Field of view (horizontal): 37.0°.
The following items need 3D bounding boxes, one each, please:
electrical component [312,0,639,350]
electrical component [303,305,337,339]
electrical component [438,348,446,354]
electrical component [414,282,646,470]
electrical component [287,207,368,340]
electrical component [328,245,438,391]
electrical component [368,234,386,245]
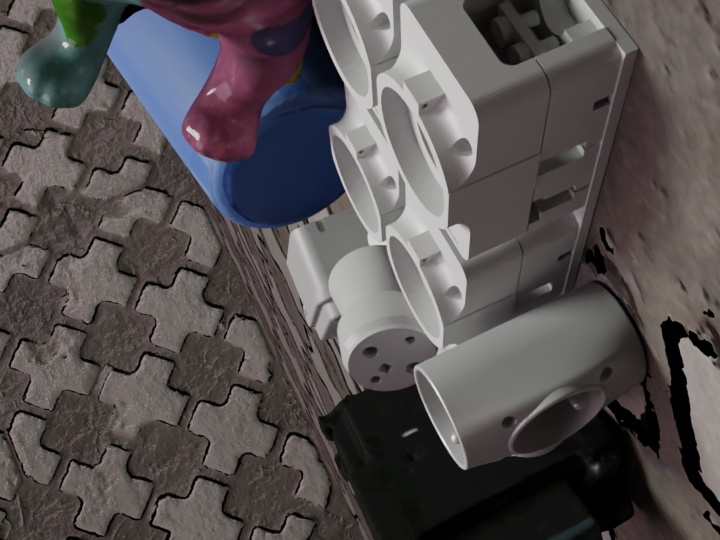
[{"bbox_3d":[0.034,-0.049,0.406,0.186,0.060,0.105,84,160,-62],"label":"electrical component"},{"bbox_3d":[-0.017,0.029,0.912,0.078,0.058,0.057,66,168,-1],"label":"electrical component"},{"bbox_3d":[0.056,0.043,0.570,0.043,0.043,0.062,49,162,61],"label":"electrical component"},{"bbox_3d":[0.066,0.050,0.424,0.044,0.077,0.079,60,170,31],"label":"electrical component"},{"bbox_3d":[0.000,0.000,0.673,0.113,0.078,0.057,116,132,-78],"label":"electrical component"},{"bbox_3d":[0.011,0.022,0.499,0.055,0.045,0.045,-102,-3,-48],"label":"electrical component"},{"bbox_3d":[0.024,-0.022,0.586,0.048,0.048,0.062,76,172,-49],"label":"electrical component"}]
